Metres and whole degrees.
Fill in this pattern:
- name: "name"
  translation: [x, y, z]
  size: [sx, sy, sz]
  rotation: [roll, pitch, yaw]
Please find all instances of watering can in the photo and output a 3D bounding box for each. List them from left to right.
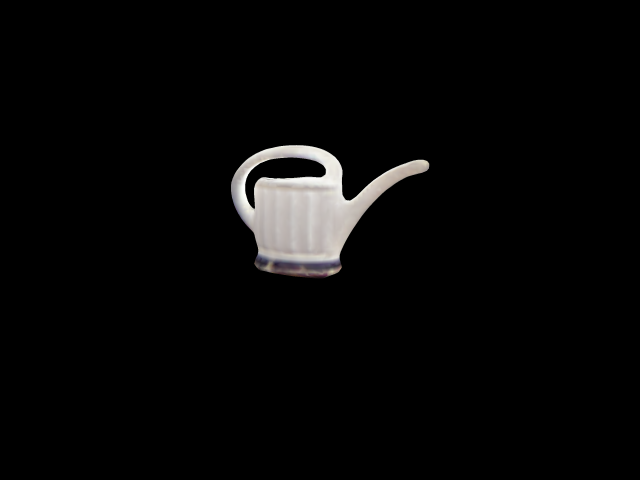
- name: "watering can"
  translation: [0.003, -0.043, 0.850]
  size: [0.348, 0.222, 0.105]
  rotation: [5, 11, 23]
